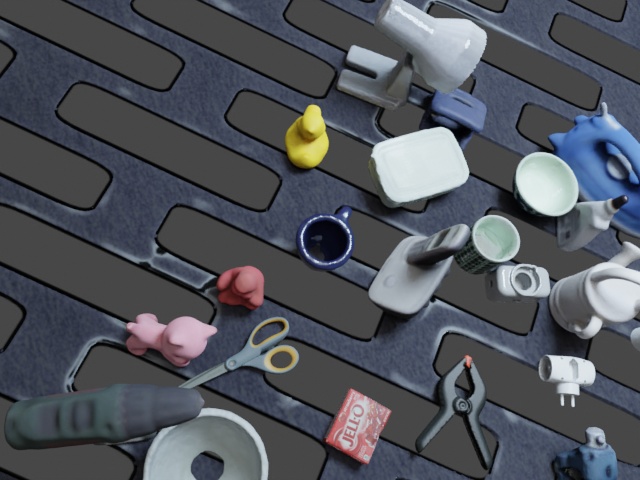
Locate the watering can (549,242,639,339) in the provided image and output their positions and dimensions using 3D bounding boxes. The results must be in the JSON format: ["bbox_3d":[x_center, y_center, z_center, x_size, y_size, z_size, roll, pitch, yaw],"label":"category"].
[{"bbox_3d":[0.469,0.081,0.931,0.101,0.194,0.173,14,70,-6],"label":"watering can"}]

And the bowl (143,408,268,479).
[{"bbox_3d":[-0.157,0.323,0.800,0.167,0.074,0.167,3,72,-10],"label":"bowl"}]

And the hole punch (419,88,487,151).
[{"bbox_3d":[0.246,-0.236,1.045,0.108,0.091,0.101,26,70,-2],"label":"hole punch"}]

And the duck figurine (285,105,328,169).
[{"bbox_3d":[-0.019,-0.181,0.981,0.077,0.086,0.104,11,71,-7],"label":"duck figurine"}]

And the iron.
[{"bbox_3d":[0.545,-0.126,1.040,0.119,0.141,0.258,-34,81,-18],"label":"iron"}]

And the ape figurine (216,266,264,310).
[{"bbox_3d":[-0.117,0.070,0.879,0.076,0.092,0.078,-40,83,-19],"label":"ape figurine"}]

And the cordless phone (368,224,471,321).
[{"bbox_3d":[0.158,0.045,0.889,0.094,0.185,0.148,33,70,1],"label":"cordless phone"}]

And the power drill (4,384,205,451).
[{"bbox_3d":[-0.264,0.225,0.740,0.230,0.208,0.075,-5,73,-12],"label":"power drill"}]

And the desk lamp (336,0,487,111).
[{"bbox_3d":[0.153,-0.315,0.988,0.203,0.213,0.118,19,70,-4],"label":"desk lamp"}]

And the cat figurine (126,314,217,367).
[{"bbox_3d":[-0.216,0.140,0.824,0.128,0.117,0.067,15,70,-6],"label":"cat figurine"}]

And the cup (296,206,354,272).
[{"bbox_3d":[0.008,0.003,0.922,0.091,0.095,0.118,34,70,1],"label":"cup"}]

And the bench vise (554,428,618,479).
[{"bbox_3d":[0.423,0.384,0.812,0.122,0.219,0.207,-24,78,-17],"label":"bench vise"}]

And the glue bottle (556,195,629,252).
[{"bbox_3d":[0.467,-0.039,0.980,0.037,0.173,0.078,11,71,-6],"label":"glue bottle"}]
